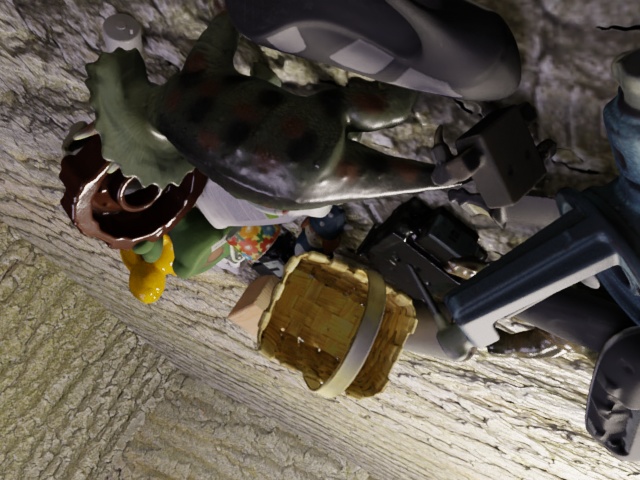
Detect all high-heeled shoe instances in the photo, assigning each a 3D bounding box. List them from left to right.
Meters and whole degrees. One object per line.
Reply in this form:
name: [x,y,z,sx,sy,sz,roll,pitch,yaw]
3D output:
high-heeled shoe: [0.035,-0.164,0.423,0.145,0.086,0.249,15,-167,-43]

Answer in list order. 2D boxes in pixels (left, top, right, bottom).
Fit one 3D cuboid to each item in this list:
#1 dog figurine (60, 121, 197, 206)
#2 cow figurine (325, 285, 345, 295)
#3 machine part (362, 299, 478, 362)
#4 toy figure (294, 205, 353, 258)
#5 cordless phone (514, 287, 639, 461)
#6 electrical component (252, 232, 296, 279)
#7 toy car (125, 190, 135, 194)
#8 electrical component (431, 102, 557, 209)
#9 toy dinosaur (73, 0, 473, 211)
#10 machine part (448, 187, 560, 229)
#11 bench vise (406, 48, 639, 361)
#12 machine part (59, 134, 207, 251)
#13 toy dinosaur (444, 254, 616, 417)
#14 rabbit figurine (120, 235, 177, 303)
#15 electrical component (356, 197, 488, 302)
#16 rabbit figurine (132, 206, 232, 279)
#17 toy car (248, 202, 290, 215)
dog figurine: [-0.248,-0.089,0.751,0.121,0.172,0.190,22,147,43]
cow figurine: [-0.003,0.113,0.864,0.085,0.127,0.194,29,157,3]
machine part: [0.138,0.123,0.772,0.243,0.079,0.079,0,139,50]
toy figure: [0.001,-0.002,0.735,0.064,0.058,0.154,22,154,-1]
cordless phone: [0.234,0.107,0.454,0.184,0.089,0.146,25,143,38]
electrical component: [-0.064,0.033,0.885,0.074,0.048,0.119,42,155,-16]
toy car: [-0.348,-0.089,0.964,0.103,0.109,0.161,3,135,10]
electrical component: [0.132,-0.069,0.414,0.078,0.102,0.045,54,153,-18]
toy dinosaur: [-0.050,-0.091,0.477,0.405,0.192,0.131,25,156,21]
machine part: [0.188,-0.025,0.470,0.139,0.039,0.084,12,173,30]
bench vise: [0.175,0.002,0.343,0.223,0.241,0.129,41,-159,-51]
machine part: [-0.229,-0.070,0.667,0.056,0.179,0.179,44,161,28]
toy dinosaur: [0.336,0.125,0.513,0.471,0.105,0.198,29,152,0]
rabbit figurine: [-0.322,0.040,1.063,0.163,0.173,0.121,17,154,23]
electrical component: [0.120,0.014,0.620,0.115,0.058,0.134,35,156,-7]
rabbit figurine: [-0.239,-0.023,0.906,0.170,0.159,0.121,44,167,13]
toy car: [-0.094,-0.098,0.615,0.202,0.056,0.073,45,159,39]
